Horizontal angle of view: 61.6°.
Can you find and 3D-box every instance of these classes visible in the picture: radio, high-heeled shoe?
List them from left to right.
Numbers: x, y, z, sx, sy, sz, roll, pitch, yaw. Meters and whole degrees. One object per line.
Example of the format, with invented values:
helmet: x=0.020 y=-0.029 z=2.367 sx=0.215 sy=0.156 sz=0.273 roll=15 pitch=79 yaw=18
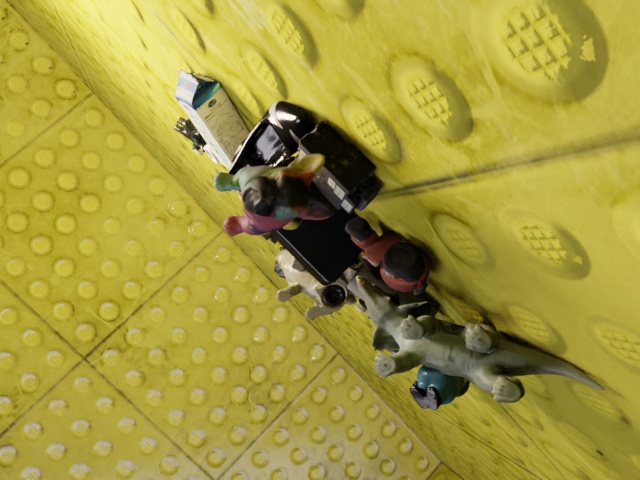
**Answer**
high-heeled shoe: x=-0.097 y=-0.143 z=0.883 sx=0.086 sy=0.145 sz=0.249 roll=47 pitch=170 yaw=-9
radio: x=-0.020 y=-0.037 z=1.007 sx=0.229 sy=0.131 sz=0.073 roll=46 pitch=168 yaw=-1

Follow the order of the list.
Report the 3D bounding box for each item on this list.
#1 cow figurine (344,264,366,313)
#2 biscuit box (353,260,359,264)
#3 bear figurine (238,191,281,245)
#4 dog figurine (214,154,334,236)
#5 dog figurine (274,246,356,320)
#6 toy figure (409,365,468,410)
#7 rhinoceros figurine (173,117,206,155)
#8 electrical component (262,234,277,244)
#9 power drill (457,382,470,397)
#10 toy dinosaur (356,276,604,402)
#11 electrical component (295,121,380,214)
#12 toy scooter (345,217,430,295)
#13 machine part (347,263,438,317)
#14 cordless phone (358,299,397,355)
cow figurine: x=0.101 y=0.111 z=1.221 sx=0.068 sy=0.098 sz=0.167 roll=35 pitch=-178 yaw=42
biscuit box: x=-0.004 y=0.026 z=1.273 sx=0.203 sy=0.059 sz=0.062 roll=29 pitch=167 yaw=35
bear figurine: x=-0.066 y=-0.073 z=1.092 sx=0.195 sy=0.120 sz=0.132 roll=54 pitch=163 yaw=-14
dog figurine: x=-0.047 y=-0.066 z=0.798 sx=0.219 sy=0.191 sz=0.108 roll=-5 pitch=92 yaw=47
dog figurine: x=-0.013 y=0.077 z=1.165 sx=0.172 sy=0.121 sz=0.191 roll=34 pitch=-169 yaw=-11
toy figure: x=0.232 y=0.241 z=0.979 sx=0.082 sy=0.180 sz=0.089 roll=23 pitch=129 yaw=30
rhinoceros figurine: x=-0.303 y=-0.274 z=1.348 sx=0.112 sy=0.073 sz=0.190 roll=37 pitch=168 yaw=-9
electrical component: x=-0.131 y=-0.033 z=1.357 sx=0.102 sy=0.045 sz=0.078 roll=47 pitch=-161 yaw=4
power drill: x=0.251 y=0.262 z=1.237 sx=0.208 sy=0.086 sz=0.231 roll=23 pitch=159 yaw=43
toy dinosaur: x=0.228 y=0.174 z=0.872 sx=0.405 sy=0.131 sz=0.192 roll=15 pitch=-171 yaw=24
electrical component: x=0.027 y=-0.102 z=0.810 sx=0.134 sy=0.058 sz=0.115 roll=46 pitch=170 yaw=1
toy scooter: x=0.123 y=0.041 z=0.918 sx=0.184 sy=0.075 sz=0.135 roll=39 pitch=166 yaw=44
machine part: x=0.140 y=0.113 z=1.046 sx=0.243 sy=0.079 sz=0.079 roll=37 pitch=167 yaw=9
cordless phone: x=0.155 y=0.191 z=1.169 sx=0.147 sy=0.089 sz=0.184 roll=38 pitch=151 yaw=30
